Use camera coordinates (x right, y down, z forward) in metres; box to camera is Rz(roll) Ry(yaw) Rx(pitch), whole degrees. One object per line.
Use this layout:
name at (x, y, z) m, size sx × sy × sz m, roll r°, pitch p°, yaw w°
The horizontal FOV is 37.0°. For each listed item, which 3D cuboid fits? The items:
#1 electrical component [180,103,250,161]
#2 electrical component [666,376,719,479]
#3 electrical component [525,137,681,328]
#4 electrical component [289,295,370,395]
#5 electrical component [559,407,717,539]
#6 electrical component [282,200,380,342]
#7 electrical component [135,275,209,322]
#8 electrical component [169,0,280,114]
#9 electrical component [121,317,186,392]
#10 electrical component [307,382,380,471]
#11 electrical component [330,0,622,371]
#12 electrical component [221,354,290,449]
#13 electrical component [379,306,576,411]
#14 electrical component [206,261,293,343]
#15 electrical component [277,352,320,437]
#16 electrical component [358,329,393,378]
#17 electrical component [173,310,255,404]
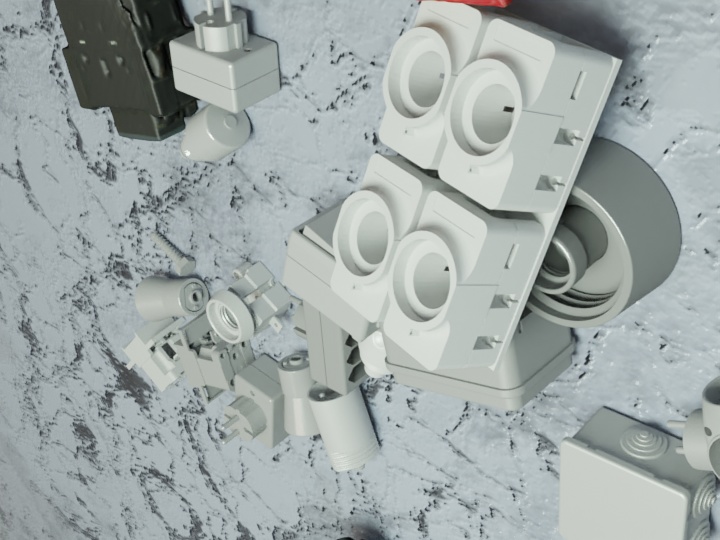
electrical component at (-0.118, -0.104, 0.838) m, size 0.078 × 0.040 × 0.040 m, roll -21°, pitch 101°, yaw 52°
electrical component at (0.217, 0.101, 0.631) m, size 0.079 × 0.044 × 0.077 m, roll -4°, pitch 114°, yaw 49°
electrical component at (0.124, -0.017, 0.629) m, size 0.108 × 0.060 × 0.108 m, roll 27°, pitch 135°, yaw 31°
electrical component at (-0.027, 0.042, 0.845) m, size 0.076 × 0.047 × 0.083 m, roll 23°, pitch 133°, yaw 34°
electrical component at (0.180, 0.147, 0.702) m, size 0.100 × 0.048 × 0.099 m, roll 22°, pitch 132°, yaw 36°
electrical component at (0.000, 0.000, 0.772) m, size 0.096 × 0.062 × 0.061 m, roll 36°, pitch 136°, yaw 23°
electrical component at (-0.172, 0.026, 0.994) m, size 0.065 × 0.044 × 0.044 m, roll -3°, pitch 115°, yaw 43°
electrical component at (-0.098, -0.162, 0.767) m, size 0.066 × 0.047 × 0.076 m, roll 26°, pitch 134°, yaw 33°
electrical component at (-0.194, 0.083, 1.059) m, size 0.063 × 0.042 × 0.081 m, roll 52°, pitch 143°, yaw 1°
electrical component at (-0.012, 0.133, 0.901) m, size 0.043 × 0.043 × 0.081 m, roll 5°, pitch 121°, yaw 45°
electrical component at (0.054, -0.049, 0.602) m, size 0.105 × 0.060 × 0.186 m, roll 38°, pitch 117°, yaw 43°
electrical component at (-0.095, 0.127, 0.958) m, size 0.047 × 0.077 × 0.065 m, roll 31°, pitch 137°, yaw 28°
electrical component at (0.076, 0.043, 0.711) m, size 0.113 × 0.078 × 0.057 m, roll 9°, pitch 121°, yaw 43°
electrical component at (-0.095, 0.030, 0.902) m, size 0.066 × 0.055 × 0.048 m, roll 47°, pitch 142°, yaw 10°
electrical component at (-0.049, 0.104, 0.922) m, size 0.044 × 0.044 × 0.065 m, roll 12°, pitch 121°, yaw 42°
electrical component at (0.019, 0.058, 0.811) m, size 0.043 × 0.043 × 0.062 m, roll 41°, pitch 141°, yaw 17°
electrical component at (-0.131, 0.081, 0.991) m, size 0.064 × 0.042 × 0.081 m, roll 8°, pitch 124°, yaw 41°
